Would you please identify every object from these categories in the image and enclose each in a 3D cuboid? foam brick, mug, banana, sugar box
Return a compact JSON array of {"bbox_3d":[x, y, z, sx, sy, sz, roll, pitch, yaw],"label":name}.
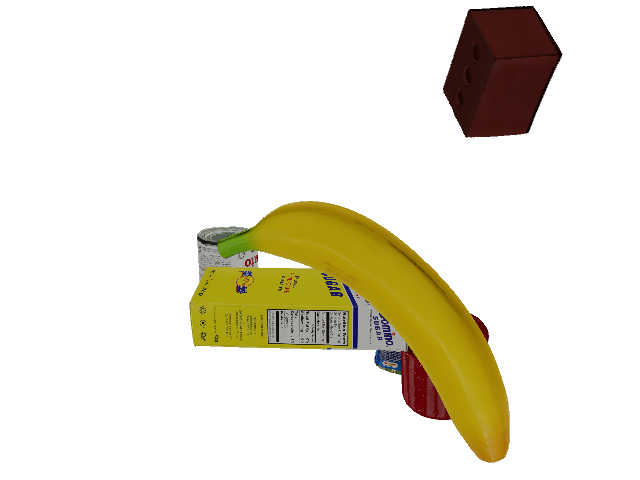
[{"bbox_3d":[0.125,-0.117,0.745,0.051,0.053,0.078,-8,-37,-16],"label":"foam brick"},{"bbox_3d":[0.130,0.121,1.091,0.093,0.081,0.117,20,39,32],"label":"mug"},{"bbox_3d":[0.039,0.038,0.582,0.198,0.070,0.037,39,32,3],"label":"banana"},{"bbox_3d":[-0.015,0.055,0.892,0.176,0.048,0.093,-2,18,4],"label":"sugar box"}]

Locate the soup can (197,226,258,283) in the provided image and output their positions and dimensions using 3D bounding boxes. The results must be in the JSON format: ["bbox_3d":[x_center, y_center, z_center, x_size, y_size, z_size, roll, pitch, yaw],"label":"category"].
[{"bbox_3d":[-0.102,0.042,1.173,0.068,0.102,0.068,1,17,0],"label":"soup can"}]

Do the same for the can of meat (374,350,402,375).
[{"bbox_3d":[0.100,0.102,1.288,0.057,0.084,0.102,11,25,7],"label":"can of meat"}]
